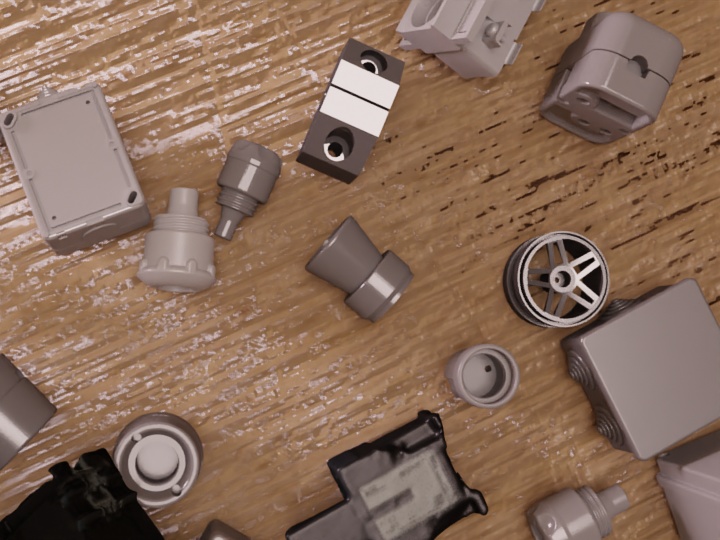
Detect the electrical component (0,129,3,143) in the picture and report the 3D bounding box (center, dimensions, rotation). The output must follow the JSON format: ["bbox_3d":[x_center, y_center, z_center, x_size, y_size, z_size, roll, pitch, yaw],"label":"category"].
[{"bbox_3d":[-0.244,-0.106,0.627,0.077,0.043,0.079,34,110,0],"label":"electrical component"}]

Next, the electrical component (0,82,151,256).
[{"bbox_3d":[-0.172,-0.064,0.646,0.062,0.061,0.096,-21,82,-10],"label":"electrical component"}]

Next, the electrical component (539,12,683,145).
[{"bbox_3d":[0.160,-0.123,0.683,0.054,0.095,0.059,25,82,-7],"label":"electrical component"}]

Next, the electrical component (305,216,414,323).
[{"bbox_3d":[0.000,0.000,0.675,0.055,0.045,0.045,41,81,-5],"label":"electrical component"}]

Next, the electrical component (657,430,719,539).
[{"bbox_3d":[0.246,0.139,0.672,0.078,0.113,0.057,-20,93,-10],"label":"electrical component"}]

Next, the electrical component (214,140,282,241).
[{"bbox_3d":[-0.074,-0.048,0.671,0.035,0.035,0.061,23,86,-7],"label":"electrical component"}]

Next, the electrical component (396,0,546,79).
[{"bbox_3d":[0.084,-0.189,0.690,0.063,0.079,0.121,32,81,-28],"label":"electrical component"}]

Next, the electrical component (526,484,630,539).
[{"bbox_3d":[0.142,0.158,0.688,0.062,0.043,0.043,-25,91,-11],"label":"electrical component"}]

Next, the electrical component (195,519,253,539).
[{"bbox_3d":[-0.074,0.195,0.641,0.096,0.061,0.061,32,82,-6],"label":"electrical component"}]

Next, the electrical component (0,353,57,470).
[{"bbox_3d":[-0.212,0.085,0.630,0.047,0.055,0.055,44,81,-8],"label":"electrical component"}]

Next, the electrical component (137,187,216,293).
[{"bbox_3d":[-0.110,-0.019,0.659,0.048,0.048,0.062,5,79,-9],"label":"electrical component"}]

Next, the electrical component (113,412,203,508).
[{"bbox_3d":[-0.122,0.114,0.645,0.055,0.047,0.055,1,86,-9],"label":"electrical component"}]

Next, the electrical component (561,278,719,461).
[{"bbox_3d":[0.190,0.064,0.700,0.100,0.048,0.099,-27,91,-10],"label":"electrical component"}]

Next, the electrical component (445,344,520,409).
[{"bbox_3d":[0.076,0.067,0.682,0.040,0.046,0.040,1,86,-9],"label":"electrical component"}]
